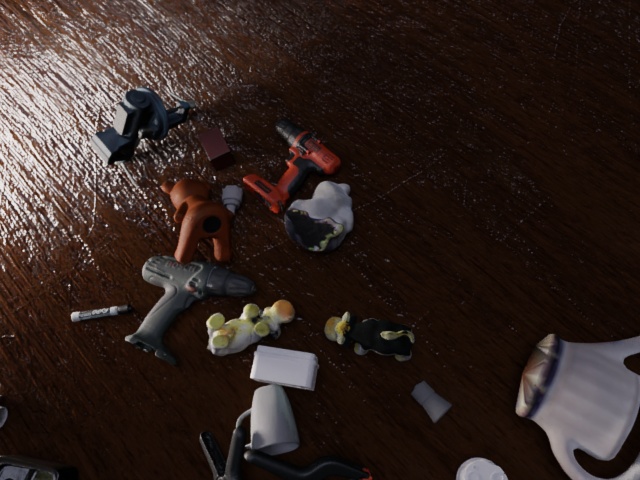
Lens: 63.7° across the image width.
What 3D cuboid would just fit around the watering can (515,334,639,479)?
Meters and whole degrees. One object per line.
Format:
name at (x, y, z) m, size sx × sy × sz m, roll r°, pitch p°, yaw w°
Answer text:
watering can at (0.472, 0.233, 0.871) m, size 0.225 × 0.102 × 0.352 m, roll 26°, pitch 71°, yaw 16°

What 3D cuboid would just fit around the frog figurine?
frog figurine at (0.003, -0.053, 1.063) m, size 0.137 × 0.120 × 0.163 m, roll 3°, pitch 31°, yaw 15°
